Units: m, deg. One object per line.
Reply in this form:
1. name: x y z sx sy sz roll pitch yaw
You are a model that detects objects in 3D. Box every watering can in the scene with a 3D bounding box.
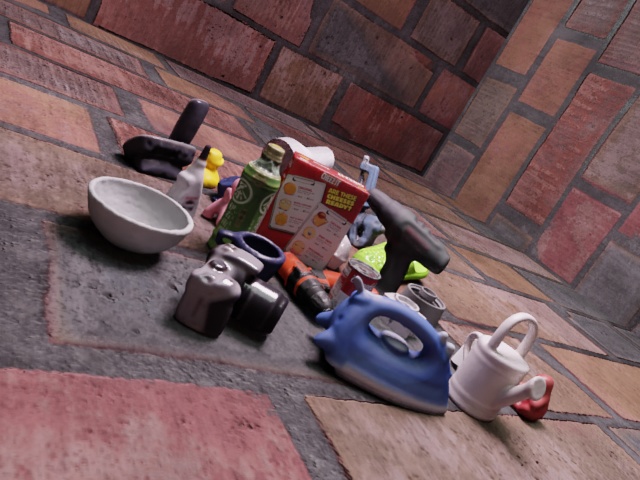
1. watering can: 0.316 0.214 0.992 0.172 0.194 0.101 41 20 34

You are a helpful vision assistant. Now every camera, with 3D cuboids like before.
1. camera: -0.116 0.078 0.831 0.137 0.101 0.143 29 16 -1

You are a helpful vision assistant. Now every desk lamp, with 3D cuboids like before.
1. desk lamp: -0.062 -0.130 1.332 0.117 0.213 0.204 39 19 28

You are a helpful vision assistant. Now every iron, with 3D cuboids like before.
1. iron: 0.123 0.166 0.902 0.258 0.141 0.118 28 17 -7

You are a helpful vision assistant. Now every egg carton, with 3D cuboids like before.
1. egg carton: 0.012 0.005 1.316 0.107 0.069 0.150 24 18 -20

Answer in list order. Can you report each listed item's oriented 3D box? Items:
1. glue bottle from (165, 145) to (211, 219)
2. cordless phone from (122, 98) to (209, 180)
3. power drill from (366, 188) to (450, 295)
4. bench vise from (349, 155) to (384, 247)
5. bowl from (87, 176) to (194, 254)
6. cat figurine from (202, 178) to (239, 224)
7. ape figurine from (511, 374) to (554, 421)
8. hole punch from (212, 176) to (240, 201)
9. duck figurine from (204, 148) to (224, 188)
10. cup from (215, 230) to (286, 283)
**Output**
1. glue bottle: -0.231 -0.091 1.003 0.037 0.173 0.078 35 17 17
2. cordless phone: -0.328 -0.235 1.245 0.094 0.185 0.148 40 19 31
3. power drill: 0.151 0.029 1.233 0.229 0.208 0.076 33 17 10
4. bench vise: 0.123 -0.103 1.553 0.207 0.219 0.122 32 17 7
5. bowl: -0.288 -0.027 0.895 0.167 0.074 0.167 27 17 -9
6. cat figurine: -0.172 -0.089 1.198 0.067 0.117 0.128 34 17 14
7. ape figurine: 0.410 0.294 1.094 0.076 0.092 0.078 31 16 6
8. hole punch: -0.180 -0.117 1.312 0.101 0.091 0.109 29 16 -2
9. duck figurine: -0.265 -0.176 1.350 0.077 0.086 0.105 35 17 17
10. cup: -0.127 0.041 0.931 0.118 0.095 0.091 26 17 -13
